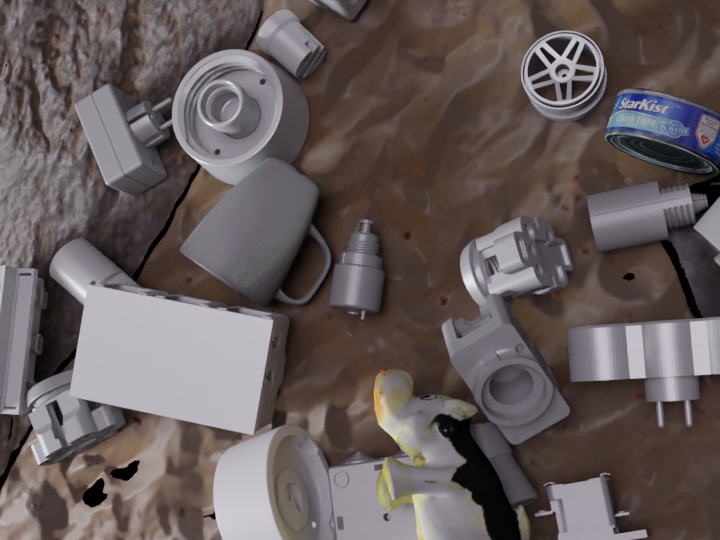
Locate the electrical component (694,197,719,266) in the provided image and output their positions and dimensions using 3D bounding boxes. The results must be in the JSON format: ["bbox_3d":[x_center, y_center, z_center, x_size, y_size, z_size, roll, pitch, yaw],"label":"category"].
[{"bbox_3d":[0.276,-0.015,0.722,0.064,0.099,0.099,-45,70,12],"label":"electrical component"}]

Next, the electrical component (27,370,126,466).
[{"bbox_3d":[-0.240,0.118,0.888,0.078,0.058,0.057,-29,76,11],"label":"electrical component"}]

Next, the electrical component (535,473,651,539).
[{"bbox_3d":[0.159,0.177,0.754,0.081,0.042,0.063,-13,75,15],"label":"electrical component"}]

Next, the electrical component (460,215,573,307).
[{"bbox_3d":[0.111,-0.004,0.788,0.057,0.078,0.058,-24,72,35],"label":"electrical component"}]

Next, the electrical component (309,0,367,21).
[{"bbox_3d":[-0.055,-0.300,0.900,0.186,0.060,0.105,35,92,20],"label":"electrical component"}]

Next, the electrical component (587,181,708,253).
[{"bbox_3d":[0.209,-0.041,0.775,0.081,0.043,0.043,-12,77,16],"label":"electrical component"}]

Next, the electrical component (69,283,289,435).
[{"bbox_3d":[-0.139,0.067,0.842,0.150,0.062,0.089,10,92,10],"label":"electrical component"}]

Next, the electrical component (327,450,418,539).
[{"bbox_3d":[0.026,0.181,0.793,0.100,0.048,0.099,-11,77,16],"label":"electrical component"}]

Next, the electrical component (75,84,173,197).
[{"bbox_3d":[-0.189,-0.119,0.918,0.076,0.047,0.083,-29,73,11],"label":"electrical component"}]

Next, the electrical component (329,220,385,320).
[{"bbox_3d":[0.000,0.000,0.839,0.040,0.040,0.078,6,82,19],"label":"electrical component"}]

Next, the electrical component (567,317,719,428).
[{"bbox_3d":[0.216,0.072,0.748,0.138,0.052,0.073,-5,84,18],"label":"electrical component"}]

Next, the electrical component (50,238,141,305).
[{"bbox_3d":[-0.218,0.014,0.906,0.081,0.043,0.043,37,93,20],"label":"electrical component"}]

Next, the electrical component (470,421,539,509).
[{"bbox_3d":[0.097,0.143,0.781,0.044,0.044,0.065,-26,68,12],"label":"electrical component"}]

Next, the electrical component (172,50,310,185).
[{"bbox_3d":[-0.102,-0.129,0.885,0.108,0.060,0.108,-3,79,18],"label":"electrical component"}]

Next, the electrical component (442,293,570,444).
[{"bbox_3d":[0.103,0.072,0.759,0.050,0.055,0.089,-32,113,11],"label":"electrical component"}]

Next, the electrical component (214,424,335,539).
[{"bbox_3d":[-0.067,0.174,0.797,0.060,0.108,0.108,-18,75,21],"label":"electrical component"}]

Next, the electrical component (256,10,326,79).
[{"bbox_3d":[-0.056,-0.186,0.891,0.046,0.040,0.040,44,96,14],"label":"electrical component"}]

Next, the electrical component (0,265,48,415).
[{"bbox_3d":[-0.309,0.061,0.917,0.079,0.063,0.121,1,81,18],"label":"electrical component"}]
